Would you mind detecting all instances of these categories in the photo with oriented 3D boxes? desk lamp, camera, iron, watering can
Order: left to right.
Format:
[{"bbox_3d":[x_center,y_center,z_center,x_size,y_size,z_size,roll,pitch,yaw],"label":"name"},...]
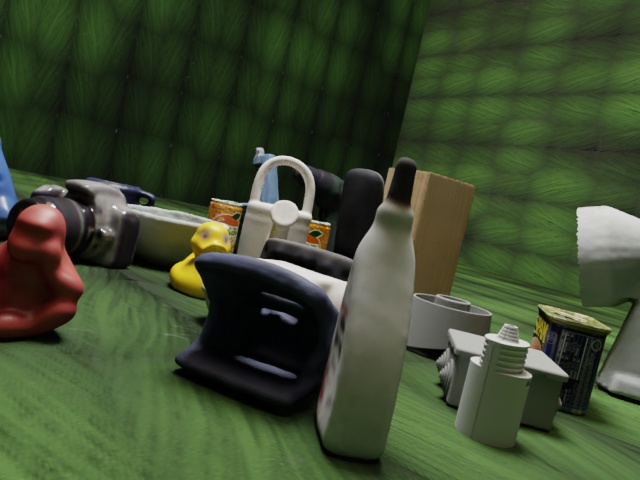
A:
[{"bbox_3d":[-0.464,-0.089,0.785,0.119,0.141,0.257,11,4,-27],"label":"iron"},{"bbox_3d":[-0.315,-0.029,0.703,0.142,0.101,0.137,14,4,22],"label":"camera"},{"bbox_3d":[-0.060,-0.028,0.852,0.101,0.194,0.172,11,4,-31],"label":"watering can"},{"bbox_3d":[0.380,0.074,0.660,0.202,0.213,0.118,15,4,27],"label":"desk lamp"}]

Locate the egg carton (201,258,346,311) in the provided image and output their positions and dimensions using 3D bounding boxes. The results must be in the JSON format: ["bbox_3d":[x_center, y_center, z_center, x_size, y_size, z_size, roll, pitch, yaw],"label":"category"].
[{"bbox_3d":[-0.039,0.060,0.543,0.149,0.069,0.108,16,5,40],"label":"egg carton"}]

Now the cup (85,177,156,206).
[{"bbox_3d":[-0.343,-0.048,0.968,0.118,0.095,0.091,12,4,-5],"label":"cup"}]

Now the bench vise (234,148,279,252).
[{"bbox_3d":[-0.097,-0.067,1.131,0.206,0.220,0.122,15,4,26],"label":"bench vise"}]

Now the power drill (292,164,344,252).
[{"bbox_3d":[0.011,-0.044,1.253,0.230,0.208,0.075,9,5,-45],"label":"power drill"}]

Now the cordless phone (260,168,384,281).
[{"bbox_3d":[0.006,0.002,0.681,0.147,0.185,0.094,15,4,28],"label":"cordless phone"}]

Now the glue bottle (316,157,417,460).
[{"bbox_3d":[0.033,0.036,0.346,0.037,0.173,0.078,12,4,-8],"label":"glue bottle"}]

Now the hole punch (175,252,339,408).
[{"bbox_3d":[-0.036,0.058,0.415,0.108,0.091,0.101,14,4,24],"label":"hole punch"}]

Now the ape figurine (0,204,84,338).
[{"bbox_3d":[-0.204,0.020,0.402,0.078,0.092,0.076,12,4,-6],"label":"ape figurine"}]

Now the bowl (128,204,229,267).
[{"bbox_3d":[-0.221,-0.002,0.835,0.167,0.075,0.167,13,3,-1],"label":"bowl"}]

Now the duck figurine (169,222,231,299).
[{"bbox_3d":[-0.137,0.020,0.693,0.078,0.086,0.104,11,4,-24],"label":"duck figurine"}]
